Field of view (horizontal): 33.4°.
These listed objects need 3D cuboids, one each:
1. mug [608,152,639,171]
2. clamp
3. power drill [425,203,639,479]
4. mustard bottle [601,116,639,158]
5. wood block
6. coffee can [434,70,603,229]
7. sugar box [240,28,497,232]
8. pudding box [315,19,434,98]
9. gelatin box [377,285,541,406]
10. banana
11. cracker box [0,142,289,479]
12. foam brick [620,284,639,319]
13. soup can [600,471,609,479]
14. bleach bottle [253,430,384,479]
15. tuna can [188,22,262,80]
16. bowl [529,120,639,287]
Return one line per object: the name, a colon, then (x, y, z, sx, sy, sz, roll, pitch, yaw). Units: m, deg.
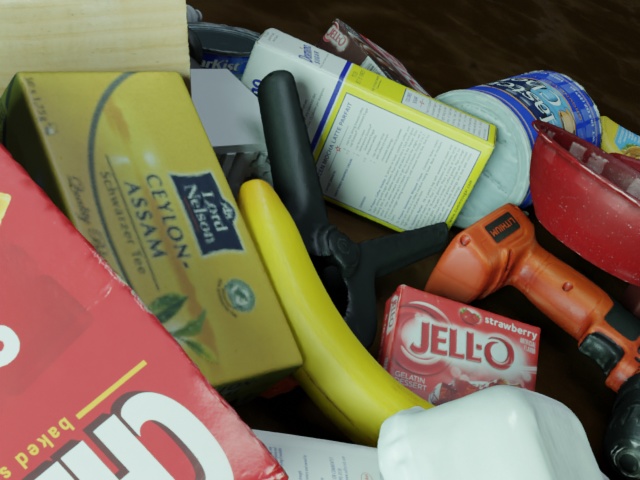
mug: (0.253, -0.027, 0.844, 0.081, 0.093, 0.117, 18, 44, -2)
clamp: (-0.004, 0.001, 0.623, 0.164, 0.036, 0.209, 46, 40, -14)
power drill: (0.162, 0.061, 0.680, 0.188, 0.057, 0.184, 38, 29, 16)
mustard bottle: (0.285, -0.061, 0.953, 0.191, 0.058, 0.096, 29, 30, 6)
wood block: (-0.176, -0.116, 0.577, 0.206, 0.090, 0.091, -6, 48, -8)
coffee can: (0.145, -0.074, 0.828, 0.103, 0.103, 0.140, 38, 33, 22)
sugar box: (0.024, -0.071, 0.748, 0.176, 0.093, 0.048, 25, 29, 1)
pudding box: (0.055, -0.127, 0.888, 0.089, 0.039, 0.113, 23, 26, -42)
gelatin box: (0.075, 0.073, 0.594, 0.089, 0.030, 0.073, 19, 59, -10)
banana: (0.014, 0.056, 0.543, 0.198, 0.037, 0.069, 45, 47, 0)
cracker box: (-0.141, 0.054, 0.342, 0.164, 0.072, 0.214, -40, 84, -28)
foam brick: (0.262, 0.051, 0.768, 0.078, 0.051, 0.053, 26, 30, 2)
soup can: (0.117, 0.142, 0.508, 0.068, 0.069, 0.102, -9, 45, -44)
bleach bottle: (-0.080, 0.108, 0.426, 0.250, 0.068, 0.102, 14, 34, -13)
tuna can: (-0.079, -0.141, 0.823, 0.086, 0.034, 0.086, 8, 23, -4)
bowl: (0.199, -0.016, 0.719, 0.162, 0.055, 0.162, 27, 18, -10)
